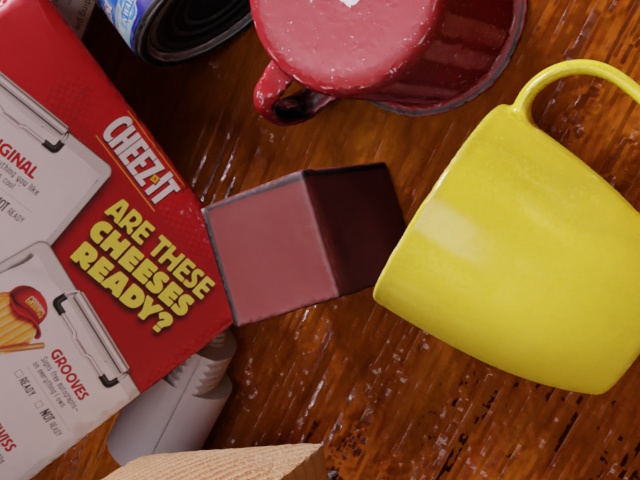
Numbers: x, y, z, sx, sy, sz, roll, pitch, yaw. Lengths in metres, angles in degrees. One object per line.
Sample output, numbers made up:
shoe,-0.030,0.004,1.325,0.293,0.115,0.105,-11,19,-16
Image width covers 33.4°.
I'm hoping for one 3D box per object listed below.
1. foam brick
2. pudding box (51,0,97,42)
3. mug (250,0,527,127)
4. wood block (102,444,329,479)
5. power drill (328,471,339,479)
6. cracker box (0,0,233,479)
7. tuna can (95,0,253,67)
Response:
foam brick,-0.003,0.001,0.447,0.053,0.078,0.051,-19,87,29
pudding box,-0.130,-0.113,0.497,0.114,0.039,0.090,-66,26,18
mug,0.017,-0.089,0.424,0.117,0.081,0.093,-41,77,24
wood block,-0.035,0.193,0.414,0.091,0.090,0.206,-9,94,24
power drill,-0.034,0.204,0.497,0.185,0.057,0.187,-19,89,25
cracker box,-0.156,0.020,0.441,0.213,0.072,0.164,-38,117,-7
tuna can,-0.052,-0.113,0.456,0.086,0.086,0.034,-41,79,25
